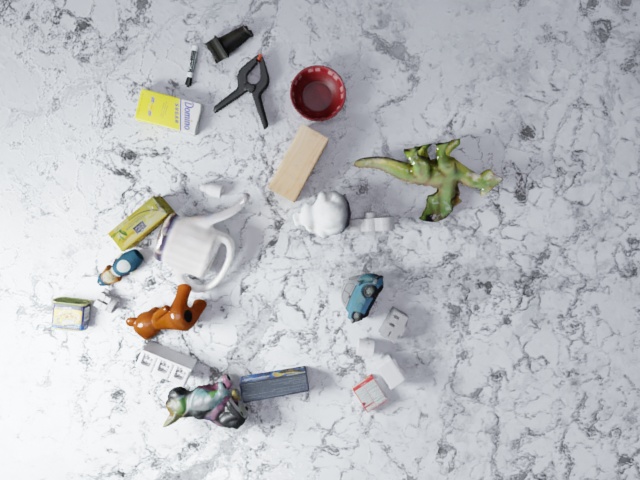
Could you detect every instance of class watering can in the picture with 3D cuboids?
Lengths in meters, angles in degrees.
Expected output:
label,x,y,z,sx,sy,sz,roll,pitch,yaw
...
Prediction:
label,x,y,z,sx,sy,sz,roll,pitch,yaw
watering can,-0.341,-0.012,1.466,0.224,0.105,0.343,23,107,-4

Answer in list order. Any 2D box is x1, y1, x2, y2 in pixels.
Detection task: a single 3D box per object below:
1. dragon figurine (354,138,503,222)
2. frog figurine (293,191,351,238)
label,x,y,z,sx,sy,sz,roll,pitch,yaw
dragon figurine,0.322,-0.165,1.514,0.410,0.123,0.240,-11,102,7
frog figurine,0.005,-0.075,1.488,0.159,0.125,0.135,0,113,-14
